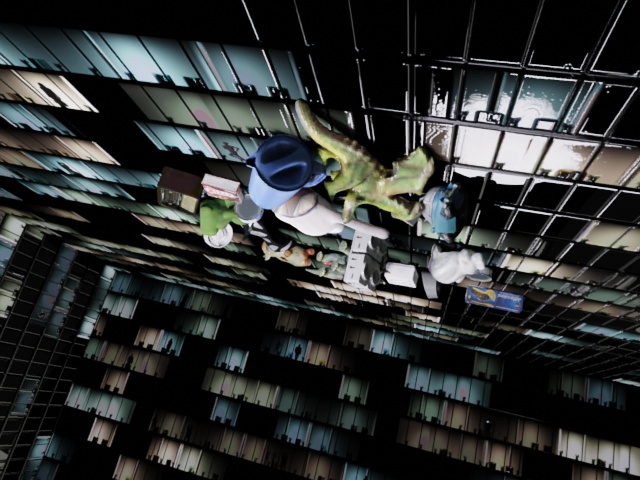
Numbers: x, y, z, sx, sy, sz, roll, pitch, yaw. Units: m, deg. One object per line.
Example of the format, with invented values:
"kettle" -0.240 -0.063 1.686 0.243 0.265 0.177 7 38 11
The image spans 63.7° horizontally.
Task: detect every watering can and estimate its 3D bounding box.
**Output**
"watering can" 0.004 -0.072 1.424 0.348 0.105 0.221 7 162 33

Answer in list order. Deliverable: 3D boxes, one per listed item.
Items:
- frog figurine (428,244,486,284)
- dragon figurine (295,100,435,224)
"frog figurine" 0.417 0.081 1.561 0.160 0.125 0.134 17 147 35
"dragon figurine" 0.122 -0.160 1.109 0.242 0.125 0.402 -11 141 16
